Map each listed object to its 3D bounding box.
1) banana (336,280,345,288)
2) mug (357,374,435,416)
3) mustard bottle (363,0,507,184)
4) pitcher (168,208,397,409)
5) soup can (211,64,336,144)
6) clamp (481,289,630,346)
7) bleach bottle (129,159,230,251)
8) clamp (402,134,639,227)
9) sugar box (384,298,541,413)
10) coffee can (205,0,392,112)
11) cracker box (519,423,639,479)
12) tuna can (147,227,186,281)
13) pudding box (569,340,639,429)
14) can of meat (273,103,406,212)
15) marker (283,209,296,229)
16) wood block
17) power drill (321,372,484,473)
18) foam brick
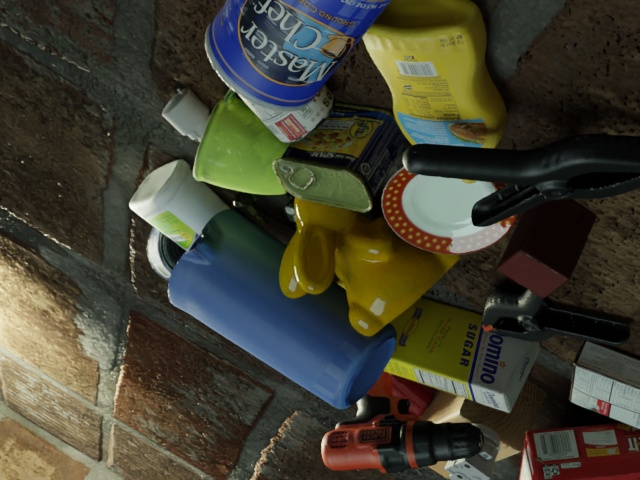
[{"bbox_3d":[0.026,0.083,1.308,0.070,0.037,0.198,62,150,13],"label":"banana"},{"bbox_3d":[0.088,0.194,1.367,0.081,0.117,0.093,40,154,-26],"label":"mug"},{"bbox_3d":[0.105,-0.116,0.888,0.096,0.058,0.191,8,144,30],"label":"mustard bottle"},{"bbox_3d":[-0.037,0.082,1.193,0.243,0.149,0.145,34,124,20],"label":"pitcher"},{"bbox_3d":[-0.042,-0.146,0.981,0.069,0.068,0.102,-5,136,50],"label":"soup can"},{"bbox_3d":[0.220,0.070,1.099,0.120,0.039,0.172,46,150,-24],"label":"clamp"},{"bbox_3d":[-0.113,0.008,1.322,0.250,0.068,0.103,41,152,-22],"label":"bleach bottle"},{"bbox_3d":[0.181,-0.056,0.865,0.210,0.036,0.164,-10,160,35],"label":"clamp"},{"bbox_3d":[0.149,0.123,1.205,0.176,0.093,0.048,12,146,32],"label":"sugar box"},{"bbox_3d":[-0.012,-0.180,0.812,0.102,0.102,0.141,36,133,-8],"label":"coffee can"},{"bbox_3d":[0.321,0.289,1.249,0.164,0.072,0.214,-6,145,3],"label":"cracker box"},{"bbox_3d":[-0.176,0.010,1.364,0.086,0.086,0.034,44,150,-22],"label":"tuna can"},{"bbox_3d":[0.326,0.159,1.139,0.114,0.039,0.090,19,149,21],"label":"pudding box"},{"bbox_3d":[0.020,-0.081,1.007,0.102,0.083,0.057,13,148,33],"label":"can of meat"},{"bbox_3d":[-0.008,0.002,1.246,0.020,0.020,0.121,8,145,38],"label":"marker"},{"bbox_3d":[0.185,0.226,1.343,0.091,0.090,0.206,33,153,-4],"label":"wood block"},{"bbox_3d":[0.098,0.182,1.240,0.184,0.187,0.057,-7,132,15],"label":"power drill"},{"bbox_3d":[0.204,0.003,0.962,0.053,0.078,0.051,33,152,-2],"label":"foam brick"}]
